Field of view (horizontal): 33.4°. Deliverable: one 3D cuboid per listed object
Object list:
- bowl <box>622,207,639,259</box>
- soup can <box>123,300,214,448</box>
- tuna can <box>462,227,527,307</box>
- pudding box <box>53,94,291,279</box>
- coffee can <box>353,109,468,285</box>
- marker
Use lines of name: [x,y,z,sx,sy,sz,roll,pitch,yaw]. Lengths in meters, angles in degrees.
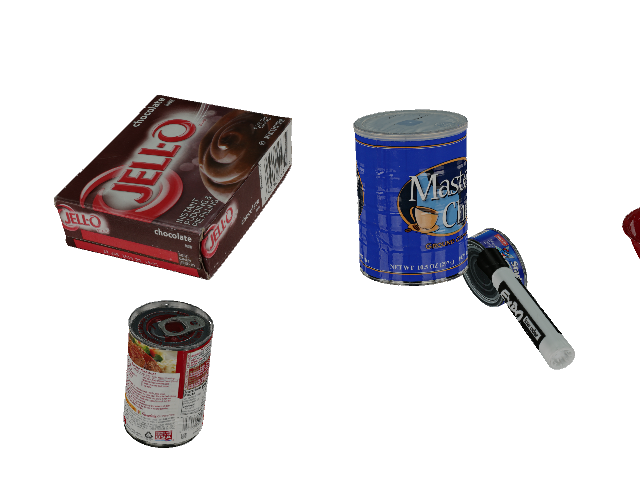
bowl: [0.399,0.010,1.121,0.162,0.055,0.162,-3,23,1]
soup can: [-0.125,0.110,0.873,0.068,0.102,0.068,7,29,-4]
tuna can: [0.193,0.031,1.206,0.033,0.086,0.086,-24,9,-21]
pudding box: [-0.077,-0.033,0.589,0.090,0.039,0.113,13,40,20]
coffee can: [0.084,-0.042,0.980,0.103,0.140,0.103,-3,18,1]
marker: [0.137,0.042,0.726,0.020,0.020,0.121,0,33,-20]
